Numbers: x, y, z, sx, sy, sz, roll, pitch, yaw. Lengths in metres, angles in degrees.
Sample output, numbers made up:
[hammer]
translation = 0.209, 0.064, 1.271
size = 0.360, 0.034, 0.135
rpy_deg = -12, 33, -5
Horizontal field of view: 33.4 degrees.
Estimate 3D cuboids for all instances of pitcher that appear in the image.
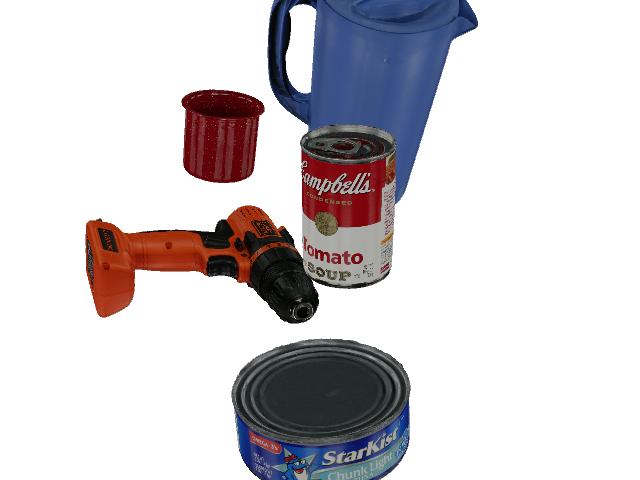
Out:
[pitcher]
translation = 0.039, -0.146, 1.034
size = 0.144, 0.243, 0.149
rpy_deg = -28, 56, -31

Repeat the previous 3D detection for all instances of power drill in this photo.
[power drill]
translation = -0.108, 0.026, 0.945
size = 0.187, 0.057, 0.185
rpy_deg = -2, 24, -20

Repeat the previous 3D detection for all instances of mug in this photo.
[mug]
translation = -0.110, -0.122, 1.216
size = 0.093, 0.081, 0.117
rpy_deg = 12, 27, 9

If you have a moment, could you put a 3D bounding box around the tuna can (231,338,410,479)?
[tuna can]
translation = 0.001, 0.084, 0.517
size = 0.086, 0.034, 0.086
rpy_deg = -3, 26, 1

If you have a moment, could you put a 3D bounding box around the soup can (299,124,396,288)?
[soup can]
translation = 0.019, -0.025, 0.772
size = 0.068, 0.102, 0.068
rpy_deg = 0, 27, 0
